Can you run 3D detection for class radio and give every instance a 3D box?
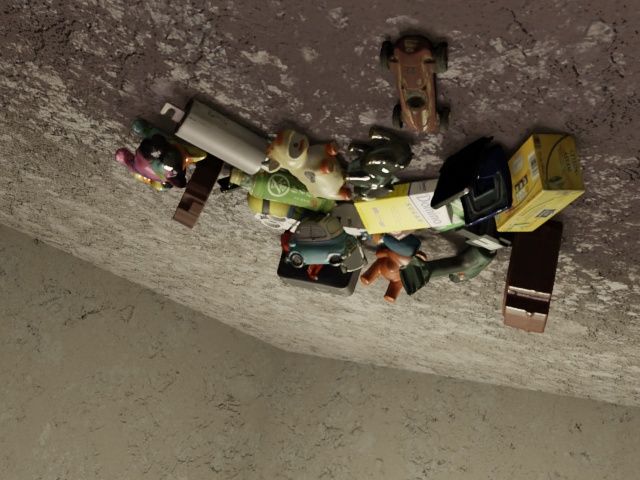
[{"bbox_3d":[-0.001,0.076,1.525,0.230,0.131,0.073,8,157,21],"label":"radio"}]

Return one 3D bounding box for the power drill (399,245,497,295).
[{"bbox_3d":[0.296,0.073,1.263,0.207,0.086,0.232,-5,159,-18],"label":"power drill"}]

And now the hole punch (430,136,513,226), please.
[{"bbox_3d":[0.257,-0.093,0.887,0.092,0.116,0.142,27,156,-12],"label":"hole punch"}]

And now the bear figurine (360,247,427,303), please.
[{"bbox_3d":[0.189,0.069,1.369,0.120,0.132,0.195,36,168,6],"label":"bear figurine"}]

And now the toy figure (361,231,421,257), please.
[{"bbox_3d":[0.160,-0.007,1.269,0.155,0.064,0.058,26,-155,21],"label":"toy figure"}]

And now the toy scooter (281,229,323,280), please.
[{"bbox_3d":[-0.034,0.036,1.439,0.184,0.135,0.075,8,160,24],"label":"toy scooter"}]

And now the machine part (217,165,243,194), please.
[{"bbox_3d":[-0.180,-0.143,1.184,0.084,0.039,0.139,-12,162,-22],"label":"machine part"}]

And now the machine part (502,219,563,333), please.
[{"bbox_3d":[0.423,0.071,1.075,0.087,0.201,0.201,11,160,21],"label":"machine part"}]

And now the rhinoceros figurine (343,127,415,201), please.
[{"bbox_3d":[0.102,-0.134,0.983,0.112,0.073,0.190,11,161,-17],"label":"rhinoceros figurine"}]

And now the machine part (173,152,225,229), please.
[{"bbox_3d":[-0.268,-0.111,1.181,0.056,0.179,0.179,25,159,-15],"label":"machine part"}]

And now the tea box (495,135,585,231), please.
[{"bbox_3d":[0.339,-0.085,0.856,0.068,0.098,0.169,-1,162,-5],"label":"tea box"}]

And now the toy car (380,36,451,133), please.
[{"bbox_3d":[0.139,-0.209,0.768,0.089,0.053,0.202,7,157,16],"label":"toy car"}]

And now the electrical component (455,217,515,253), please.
[{"bbox_3d":[0.342,-0.017,1.130,0.119,0.048,0.075,22,159,-15],"label":"electrical component"}]

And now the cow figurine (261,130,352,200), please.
[{"bbox_3d":[-0.024,-0.145,1.029,0.127,0.085,0.194,-3,154,29],"label":"cow figurine"}]

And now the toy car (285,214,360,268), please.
[{"bbox_3d":[-0.002,-0.004,1.159,0.162,0.109,0.102,-1,115,33],"label":"toy car"}]

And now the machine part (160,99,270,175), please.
[{"bbox_3d":[-0.184,-0.195,1.022,0.243,0.079,0.079,28,157,-26],"label":"machine part"}]

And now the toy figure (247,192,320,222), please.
[{"bbox_3d":[-0.075,-0.085,1.210,0.180,0.089,0.082,21,153,-9],"label":"toy figure"}]

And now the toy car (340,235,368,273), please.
[{"bbox_3d":[0.072,0.027,1.354,0.073,0.056,0.201,-20,152,3],"label":"toy car"}]

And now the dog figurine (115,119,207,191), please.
[{"bbox_3d":[-0.304,-0.154,1.091,0.219,0.108,0.191,25,166,37],"label":"dog figurine"}]
